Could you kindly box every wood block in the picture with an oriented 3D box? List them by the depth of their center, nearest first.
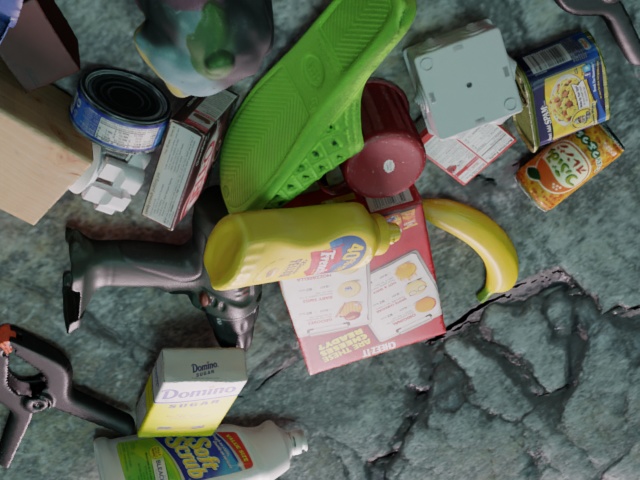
[{"bbox_3d":[-0.302,-0.111,0.893,0.091,0.090,0.205,-42,130,21],"label":"wood block"}]

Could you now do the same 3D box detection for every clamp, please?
[{"bbox_3d":[0.268,-0.229,0.991,0.171,0.039,0.120,9,113,-17],"label":"clamp"},{"bbox_3d":[-0.321,0.177,1.188,0.164,0.036,0.210,-21,132,4],"label":"clamp"}]

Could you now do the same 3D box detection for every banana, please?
[{"bbox_3d":[0.176,0.008,1.185,0.070,0.037,0.197,-29,133,10],"label":"banana"}]

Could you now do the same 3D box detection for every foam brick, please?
[{"bbox_3d":[-0.240,-0.172,0.882,0.053,0.051,0.078,-22,134,4],"label":"foam brick"}]

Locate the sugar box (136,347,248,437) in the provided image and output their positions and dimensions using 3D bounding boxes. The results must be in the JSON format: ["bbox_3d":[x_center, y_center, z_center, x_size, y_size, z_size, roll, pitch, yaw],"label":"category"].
[{"bbox_3d":[-0.147,0.174,1.195,0.093,0.048,0.176,1,153,-18],"label":"sugar box"}]

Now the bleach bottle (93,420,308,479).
[{"bbox_3d":[-0.140,0.264,1.294,0.250,0.102,0.068,-11,148,-16],"label":"bleach bottle"}]

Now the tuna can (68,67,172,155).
[{"bbox_3d":[-0.174,-0.114,0.932,0.086,0.086,0.034,10,127,-25],"label":"tuna can"}]

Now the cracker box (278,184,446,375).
[{"bbox_3d":[0.037,0.035,1.144,0.164,0.072,0.213,-17,135,0],"label":"cracker box"}]

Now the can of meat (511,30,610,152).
[{"bbox_3d":[0.233,-0.147,1.047,0.084,0.057,0.102,-21,135,0],"label":"can of meat"}]

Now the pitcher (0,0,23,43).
[{"bbox_3d":[-0.319,-0.230,0.746,0.242,0.149,0.145,10,133,-21],"label":"pitcher"}]

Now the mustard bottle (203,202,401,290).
[{"bbox_3d":[-0.006,0.002,0.996,0.191,0.058,0.096,-7,153,-31],"label":"mustard bottle"}]

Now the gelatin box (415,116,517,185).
[{"bbox_3d":[0.142,-0.105,1.076,0.089,0.030,0.073,32,115,-36],"label":"gelatin box"}]

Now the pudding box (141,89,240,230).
[{"bbox_3d":[-0.119,-0.078,0.977,0.039,0.090,0.114,24,126,3],"label":"pudding box"}]

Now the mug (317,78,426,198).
[{"bbox_3d":[0.043,-0.087,1.025,0.117,0.081,0.093,-36,132,16],"label":"mug"}]
